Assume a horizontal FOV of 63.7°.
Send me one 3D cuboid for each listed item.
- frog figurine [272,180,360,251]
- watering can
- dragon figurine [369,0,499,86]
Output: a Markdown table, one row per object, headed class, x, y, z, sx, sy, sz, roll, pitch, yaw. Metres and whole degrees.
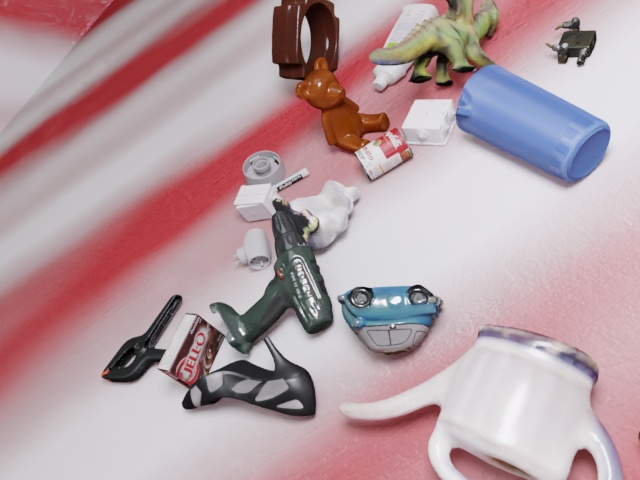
| class | x | y | z | sx | sy | sz | roll | pitch | yaw |
| --- | --- | --- | --- | --- | --- | --- | --- | --- | --- |
| frog figurine | 0.003 | -0.051 | 1.015 | 0.137 | 0.121 | 0.161 | 6 | 22 | 44 |
| watering can | 0.201 | 0.207 | 0.661 | 0.349 | 0.102 | 0.228 | 16 | 63 | 38 |
| dragon figurine | 0.249 | -0.448 | 1.045 | 0.122 | 0.412 | 0.242 | -1 | 93 | 49 |
